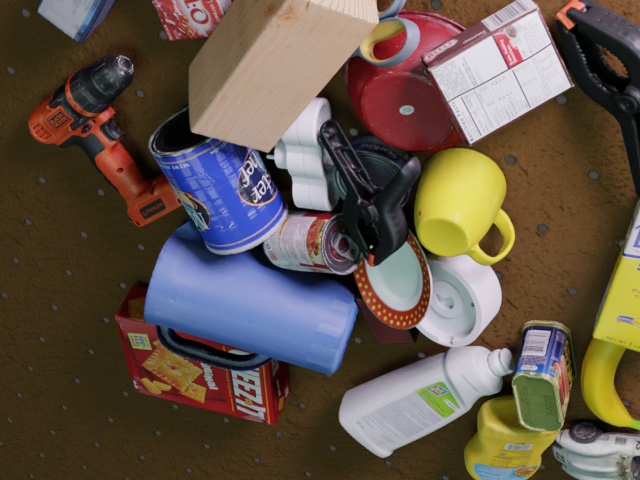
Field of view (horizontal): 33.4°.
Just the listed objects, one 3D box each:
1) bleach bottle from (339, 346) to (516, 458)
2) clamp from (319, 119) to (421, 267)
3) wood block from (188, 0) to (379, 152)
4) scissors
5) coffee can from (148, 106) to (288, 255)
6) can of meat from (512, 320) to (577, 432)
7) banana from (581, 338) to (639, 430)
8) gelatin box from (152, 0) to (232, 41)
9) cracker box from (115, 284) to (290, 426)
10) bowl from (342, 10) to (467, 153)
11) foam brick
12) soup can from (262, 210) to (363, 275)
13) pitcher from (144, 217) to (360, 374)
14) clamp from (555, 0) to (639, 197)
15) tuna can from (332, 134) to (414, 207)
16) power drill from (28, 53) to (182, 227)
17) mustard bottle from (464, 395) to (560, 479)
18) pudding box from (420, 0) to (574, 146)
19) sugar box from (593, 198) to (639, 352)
[{"bbox_3d":[0.142,0.194,1.328,0.102,0.068,0.251,41,133,-22],"label":"bleach bottle"},{"bbox_3d":[0.062,-0.039,1.086,0.120,0.039,0.171,28,146,43],"label":"clamp"},{"bbox_3d":[-0.042,-0.183,1.008,0.090,0.090,0.206,13,144,-27],"label":"wood block"},{"bbox_3d":[0.027,-0.201,1.020,0.016,0.096,0.202,4,-178,-36],"label":"scissors"},{"bbox_3d":[-0.109,-0.069,1.162,0.103,0.102,0.140,-6,128,30],"label":"coffee can"},{"bbox_3d":[0.255,0.157,1.219,0.058,0.083,0.102,2,132,24],"label":"can of meat"},{"bbox_3d":[0.331,0.152,1.217,0.069,0.037,0.198,-13,130,6],"label":"banana"},{"bbox_3d":[-0.131,-0.244,1.055,0.073,0.030,0.089,-1,131,26],"label":"gelatin box"},{"bbox_3d":[-0.154,0.156,1.427,0.214,0.072,0.164,12,136,15],"label":"cracker box"},{"bbox_3d":[0.091,-0.139,1.032,0.162,0.055,0.162,13,135,13],"label":"bowl"},{"bbox_3d":[0.084,0.078,1.248,0.051,0.053,0.078,-5,129,29],"label":"foam brick"},{"bbox_3d":[-0.008,0.001,1.189,0.102,0.068,0.068,4,136,47],"label":"soup can"},{"bbox_3d":[-0.081,0.082,1.279,0.243,0.145,0.149,19,161,4],"label":"pitcher"},{"bbox_3d":[0.280,-0.122,0.946,0.210,0.036,0.165,47,156,1],"label":"clamp"},{"bbox_3d":[0.058,-0.069,1.131,0.086,0.033,0.086,14,136,14],"label":"tuna can"},{"bbox_3d":[-0.222,-0.112,1.212,0.185,0.057,0.187,-23,116,44],"label":"power drill"},{"bbox_3d":[0.234,0.267,1.348,0.096,0.058,0.192,2,141,-5],"label":"mustard bottle"},{"bbox_3d":[0.160,-0.151,0.962,0.113,0.039,0.090,-29,120,8],"label":"pudding box"},{"bbox_3d":[0.344,0.037,1.072,0.093,0.048,0.176,16,131,11],"label":"sugar box"}]
